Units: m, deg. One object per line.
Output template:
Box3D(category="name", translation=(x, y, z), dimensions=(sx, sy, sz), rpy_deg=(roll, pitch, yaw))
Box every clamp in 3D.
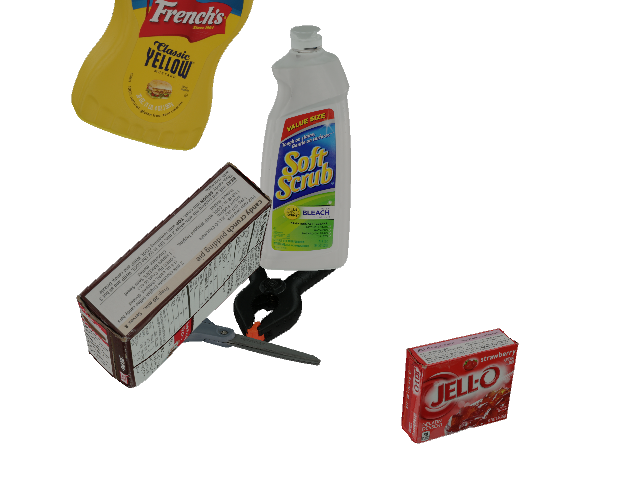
Box3D(category="clamp", translation=(-0.044, 0.060, 1.249), dimensions=(0.120, 0.039, 0.171), rpy_deg=(-3, 40, 9))

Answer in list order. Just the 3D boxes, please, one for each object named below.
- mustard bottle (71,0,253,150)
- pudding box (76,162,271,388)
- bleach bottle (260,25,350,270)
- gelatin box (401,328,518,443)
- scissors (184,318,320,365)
Box3D(category="mustard bottle", translation=(-0.099, -0.163, 0.746), dimensions=(0.096, 0.192, 0.058), rpy_deg=(15, 20, -27))
Box3D(category="pudding box", translation=(-0.078, 0.021, 0.585), dimensions=(0.039, 0.113, 0.090), rpy_deg=(39, -23, 11))
Box3D(category="bleach bottle", translation=(-0.020, -0.093, 1.094), dimensions=(0.102, 0.251, 0.068), rpy_deg=(0, 26, 3))
Box3D(category="gelatin box", translation=(0.109, 0.114, 0.841), dimensions=(0.089, 0.073, 0.030), rpy_deg=(-10, 29, -24))
Box3D(category="scissors", translation=(-0.098, 0.081, 1.031), dimensions=(0.201, 0.016, 0.096), rpy_deg=(6, 31, 1))
